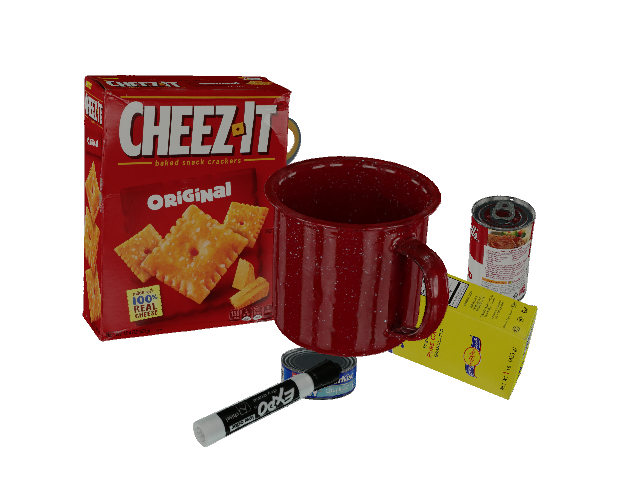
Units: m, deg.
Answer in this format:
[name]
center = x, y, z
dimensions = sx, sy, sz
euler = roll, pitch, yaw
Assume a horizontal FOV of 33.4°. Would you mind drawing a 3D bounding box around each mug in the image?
[mug]
center = 0.023, 0.013, 0.568
dimensions = 0.093, 0.081, 0.117
euler = -20, 34, -38

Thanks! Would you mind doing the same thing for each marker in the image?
[marker]
center = -0.035, 0.113, 0.757
dimensions = 0.120, 0.020, 0.020
euler = -22, 12, -31

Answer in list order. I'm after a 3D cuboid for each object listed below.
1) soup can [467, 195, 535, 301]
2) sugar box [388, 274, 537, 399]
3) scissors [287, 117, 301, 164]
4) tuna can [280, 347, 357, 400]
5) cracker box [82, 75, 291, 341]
[soup can]
center = 0.196, 0.011, 1.163
dimensions = 0.068, 0.102, 0.068
euler = -1, 33, 1
[sugar box]
center = 0.097, 0.069, 0.944
dimensions = 0.176, 0.093, 0.048
euler = 18, 49, 15
[scissors]
center = -0.057, -0.057, 1.211
dimensions = 0.096, 0.202, 0.016
euler = -11, -7, -15
[tuna can]
center = -0.002, 0.148, 1.196
dimensions = 0.086, 0.034, 0.086
euler = 1, 14, 0
[cracker box]
center = -0.115, -0.030, 0.911
dimensions = 0.164, 0.214, 0.072
euler = -4, 19, -26
